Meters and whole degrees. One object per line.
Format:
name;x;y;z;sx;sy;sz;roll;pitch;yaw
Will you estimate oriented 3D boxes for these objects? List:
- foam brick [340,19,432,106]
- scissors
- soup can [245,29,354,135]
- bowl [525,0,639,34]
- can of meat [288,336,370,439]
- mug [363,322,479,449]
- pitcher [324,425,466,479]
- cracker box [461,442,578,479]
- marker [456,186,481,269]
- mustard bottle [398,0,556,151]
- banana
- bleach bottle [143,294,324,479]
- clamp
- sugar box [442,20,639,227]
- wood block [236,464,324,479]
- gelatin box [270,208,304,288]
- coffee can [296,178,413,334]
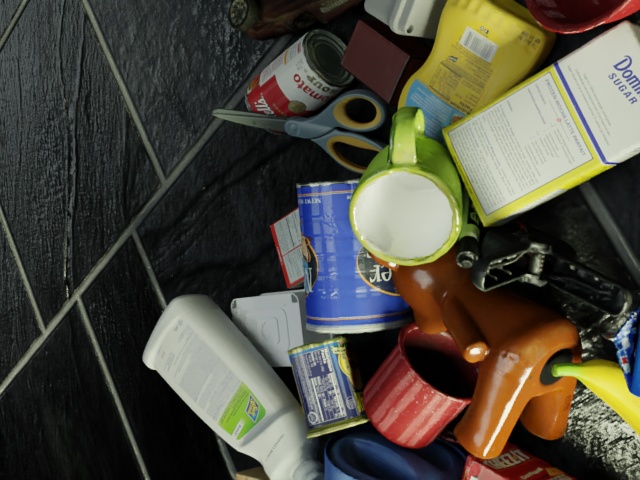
foam brick;0.067;-0.167;1.004;0.078;0.052;0.051;45;123;35
scissors;-0.013;-0.126;1.050;0.202;0.016;0.096;25;128;13
soup can;-0.020;-0.160;1.085;0.102;0.068;0.068;-33;70;43
bowl;0.226;-0.229;0.811;0.162;0.055;0.162;-28;57;54
can of meat;0.010;0.139;1.019;0.057;0.102;0.084;-17;81;9
mug;0.101;0.142;0.971;0.117;0.093;0.082;35;122;2
pitcher;0.057;0.303;1.010;0.145;0.149;0.243;15;107;30
cracker box;0.202;0.291;0.884;0.214;0.071;0.164;25;110;43
marker;0.130;-0.019;0.919;0.020;0.020;0.121;-45;20;39
mustard bottle;0.122;-0.123;0.943;0.096;0.058;0.192;37;121;17
banana;0.260;0.163;0.820;0.198;0.069;0.037;54;164;19
bleach bottle;-0.082;0.167;1.094;0.251;0.067;0.103;45;118;33
clamp;0.182;0.020;0.853;0.120;0.171;0.039;19;107;5
sugar box;0.193;-0.089;0.855;0.176;0.048;0.093;-28;78;27
wood block;-0.025;0.344;1.114;0.091;0.090;0.206;1;93;46
gelatin box;-0.007;0.001;1.112;0.089;0.030;0.073;-31;70;43
coffee can;0.033;0.012;1.014;0.103;0.102;0.140;-1;94;47
